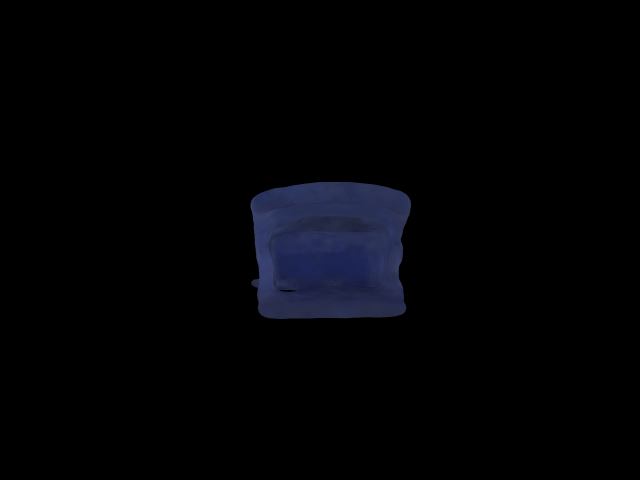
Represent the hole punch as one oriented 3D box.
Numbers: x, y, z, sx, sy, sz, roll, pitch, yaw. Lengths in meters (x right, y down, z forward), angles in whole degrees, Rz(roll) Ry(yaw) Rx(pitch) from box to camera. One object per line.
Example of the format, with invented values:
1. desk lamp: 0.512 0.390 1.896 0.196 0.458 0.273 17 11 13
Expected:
1. hole punch: 0.004 0.001 0.400 0.108 0.091 0.101 -1 11 -3
